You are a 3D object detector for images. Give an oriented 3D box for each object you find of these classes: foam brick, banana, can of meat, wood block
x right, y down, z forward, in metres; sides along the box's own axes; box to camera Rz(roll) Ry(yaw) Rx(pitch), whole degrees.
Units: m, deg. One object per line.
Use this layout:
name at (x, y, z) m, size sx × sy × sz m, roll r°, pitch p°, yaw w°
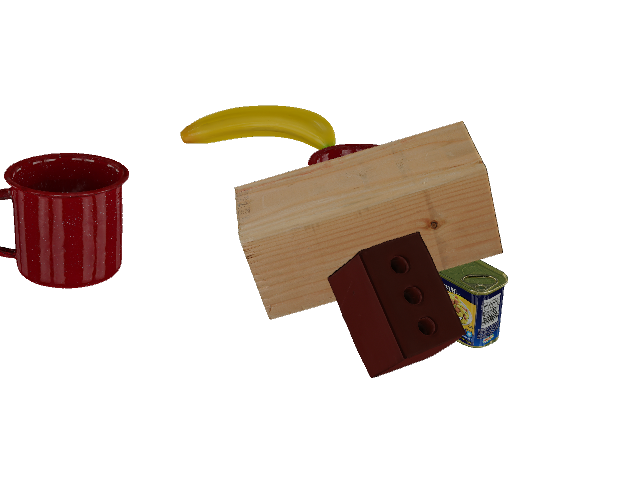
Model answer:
foam brick at (0.050, 0.044, 0.710) m, size 0.052 × 0.078 × 0.051 m, roll -18°, pitch -12°, yaw -32°
banana at (-0.064, -0.132, 1.252) m, size 0.198 × 0.037 × 0.069 m, roll 8°, pitch 41°, yaw 17°
can of meat at (0.167, 0.068, 1.256) m, size 0.057 × 0.084 × 0.102 m, roll -24°, pitch 38°, yaw -35°
wood block at (0.039, -0.017, 0.911) m, size 0.206 × 0.091 × 0.090 m, roll -16°, pitch 33°, yaw 3°

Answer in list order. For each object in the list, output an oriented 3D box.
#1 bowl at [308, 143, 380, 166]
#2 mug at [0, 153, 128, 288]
bowl at (0.065, -0.049, 1.110) m, size 0.162 × 0.055 × 0.162 m, roll 6°, pitch 23°, yaw -3°
mug at (-0.207, -0.014, 0.824) m, size 0.117 × 0.081 × 0.093 m, roll -4°, pitch 25°, yaw -19°
